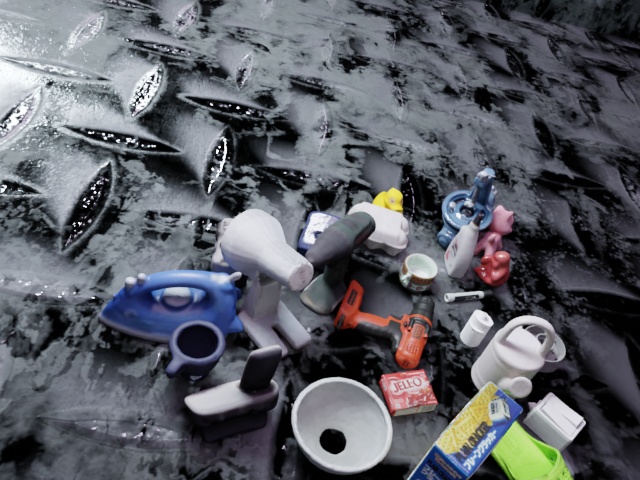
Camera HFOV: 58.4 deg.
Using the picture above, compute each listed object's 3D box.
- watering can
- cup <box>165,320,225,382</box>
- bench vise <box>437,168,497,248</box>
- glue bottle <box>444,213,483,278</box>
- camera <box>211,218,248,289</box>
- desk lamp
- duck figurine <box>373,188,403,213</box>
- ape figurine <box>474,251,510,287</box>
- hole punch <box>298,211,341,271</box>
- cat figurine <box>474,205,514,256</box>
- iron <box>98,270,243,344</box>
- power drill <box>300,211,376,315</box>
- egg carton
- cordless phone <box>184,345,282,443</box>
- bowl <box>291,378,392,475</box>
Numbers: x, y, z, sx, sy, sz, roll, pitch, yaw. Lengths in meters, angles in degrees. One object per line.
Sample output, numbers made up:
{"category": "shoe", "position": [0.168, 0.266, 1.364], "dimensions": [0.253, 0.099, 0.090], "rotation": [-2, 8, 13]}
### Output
{"category": "watering can", "position": [0.367, 0.217, 1.064], "dimensions": [0.101, 0.194, 0.172], "rotation": [4, 44, -14]}
{"category": "cup", "position": [-0.217, 0.206, 0.965], "dimensions": [0.091, 0.095, 0.118], "rotation": [29, 44, 13]}
{"category": "bench vise", "position": [0.369, -0.103, 1.378], "dimensions": [0.121, 0.220, 0.208], "rotation": [24, 43, 9]}
{"category": "glue bottle", "position": [0.328, 0.004, 1.289], "dimensions": [0.037, 0.173, 0.078], "rotation": [6, 44, -11]}
{"category": "camera", "position": [-0.148, 0.021, 1.174], "dimensions": [0.137, 0.101, 0.143], "rotation": [8, 43, -10]}
{"category": "desk lamp", "position": [-0.090, 0.076, 1.053], "dimensions": [0.118, 0.213, 0.202], "rotation": [-24, 56, -35]}
{"category": "duck figurine", "position": [0.173, -0.089, 1.401], "dimensions": [0.078, 0.086, 0.104], "rotation": [-2, 46, -19]}
{"category": "ape figurine", "position": [0.405, 0.061, 1.314], "dimensions": [0.076, 0.092, 0.078], "rotation": [20, 43, 3]}
{"category": "hole punch", "position": [0.011, 0.004, 1.249], "dimensions": [0.108, 0.091, 0.101], "rotation": [18, 43, 2]}
{"category": "cat figurine", "position": [0.427, -0.024, 1.390], "dimensions": [0.067, 0.118, 0.128], "rotation": [30, 44, 14]}
{"category": "iron", "position": [-0.263, 0.102, 1.024], "dimensions": [0.259, 0.141, 0.118], "rotation": [2, 44, -15]}
{"category": "power drill", "position": [0.026, 0.046, 1.124], "dimensions": [0.075, 0.208, 0.230], "rotation": [31, 44, 15]}
{"category": "egg carton", "position": [0.133, -0.027, 1.336], "dimensions": [0.150, 0.069, 0.107], "rotation": [17, 43, 0]}
{"category": "cordless phone", "position": [-0.133, 0.227, 0.903], "dimensions": [0.148, 0.185, 0.094], "rotation": [-13, 50, -28]}
{"category": "bowl", "position": [0.030, 0.316, 0.943], "dimensions": [0.167, 0.075, 0.167], "rotation": [9, 43, -8]}
